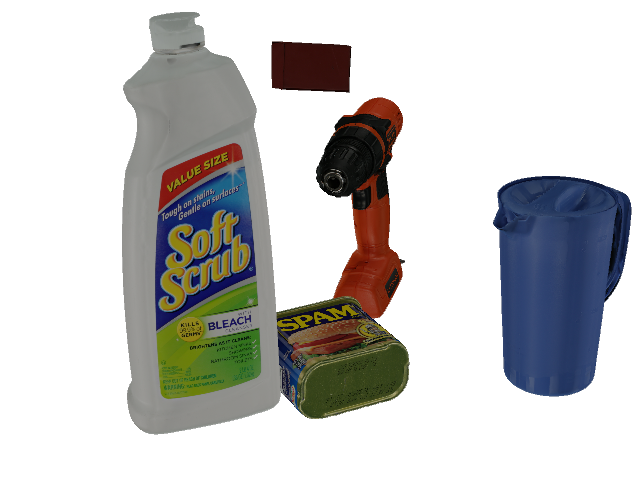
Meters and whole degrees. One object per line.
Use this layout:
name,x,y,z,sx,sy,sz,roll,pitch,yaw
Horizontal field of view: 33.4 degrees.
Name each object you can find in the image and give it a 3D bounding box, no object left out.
foam brick,-0.011,-0.190,1.166,0.078,0.051,0.053,0,12,-16
pitcher,0.280,0.052,1.248,0.149,0.243,0.144,4,24,15
bleach bottle,-0.083,-0.011,0.655,0.102,0.251,0.068,-10,21,-14
power drill,0.040,-0.025,1.000,0.057,0.188,0.184,7,27,17
can of meat,0.008,0.093,0.845,0.101,0.057,0.084,-12,27,-25
